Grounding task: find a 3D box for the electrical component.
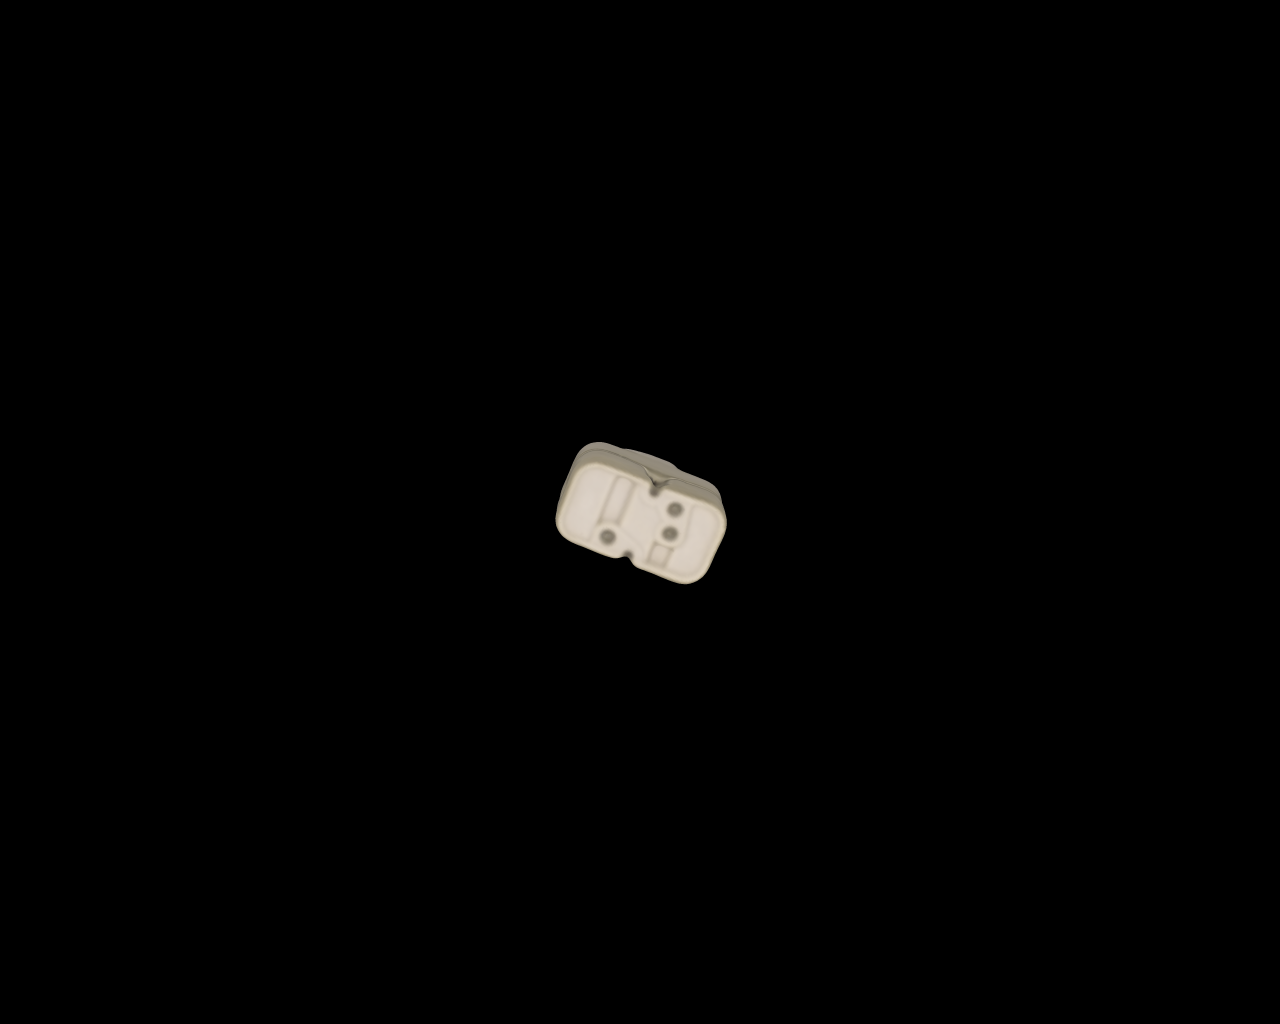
[{"bbox_3d":[0.001,-0.003,0.650,0.095,0.053,0.059,21,18,-7],"label":"electrical component"}]
